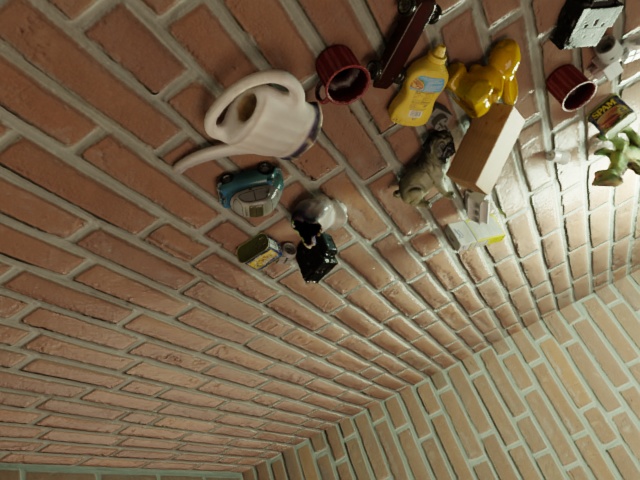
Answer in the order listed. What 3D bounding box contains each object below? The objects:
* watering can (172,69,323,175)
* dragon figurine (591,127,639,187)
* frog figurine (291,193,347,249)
[{"bbox_3d":[-0.139,-0.216,1.046,0.223,0.106,0.342,10,147,-40],"label":"watering can"},{"bbox_3d":[0.989,-0.239,1.561,0.411,0.248,0.119,-14,140,-10],"label":"dragon figurine"},{"bbox_3d":[0.004,-0.068,1.355,0.162,0.123,0.134,-44,152,-38],"label":"frog figurine"}]
